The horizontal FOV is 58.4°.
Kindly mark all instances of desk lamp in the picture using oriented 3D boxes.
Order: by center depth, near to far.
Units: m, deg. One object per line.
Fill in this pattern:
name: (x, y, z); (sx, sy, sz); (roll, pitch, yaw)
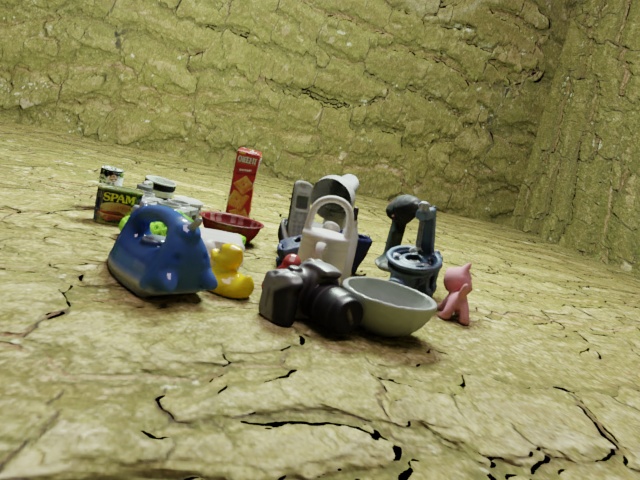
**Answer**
desk lamp: (0.046, -0.080, 1.603); (0.117, 0.213, 0.204); (16, 11, 16)

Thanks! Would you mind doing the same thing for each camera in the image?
camera: (-0.004, 0.092, 0.933); (0.144, 0.101, 0.136); (5, 14, -41)

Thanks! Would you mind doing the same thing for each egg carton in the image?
egg carton: (-0.202, 0.024, 1.128); (0.107, 0.069, 0.150); (11, 11, -14)

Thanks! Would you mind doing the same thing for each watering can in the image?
watering can: (0.008, 0.004, 1.162); (0.101, 0.194, 0.172); (10, 11, -17)

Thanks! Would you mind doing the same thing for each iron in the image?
iron: (-0.275, 0.002, 0.953); (0.257, 0.141, 0.119); (22, 14, 39)

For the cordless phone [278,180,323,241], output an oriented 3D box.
cordless phone: (-0.024, -0.049, 1.424); (0.148, 0.185, 0.093); (7, 12, -33)

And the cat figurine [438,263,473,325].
cat figurine: (0.292, 0.103, 1.208); (0.067, 0.118, 0.128); (14, 10, 3)

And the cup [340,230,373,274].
cup: (0.065, 0.032, 1.360); (0.091, 0.095, 0.118); (20, 12, 31)

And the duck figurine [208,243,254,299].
duck figurine: (-0.157, 0.050, 1.005); (0.104, 0.086, 0.078); (20, 12, 30)

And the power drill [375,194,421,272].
power drill: (0.210, -0.023, 1.521); (0.075, 0.208, 0.229); (12, 10, -7)

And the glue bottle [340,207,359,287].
glue bottle: (0.059, 0.011, 1.244); (0.037, 0.173, 0.078); (12, 10, -6)

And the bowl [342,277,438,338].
bowl: (0.113, 0.123, 0.993); (0.167, 0.075, 0.167); (13, 10, -2)

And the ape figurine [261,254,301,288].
ape figurine: (-0.059, 0.069, 1.014); (0.077, 0.092, 0.076); (16, 11, 12)

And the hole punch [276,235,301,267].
hole punch: (-0.046, 0.021, 1.286); (0.101, 0.091, 0.108); (11, 11, -11)

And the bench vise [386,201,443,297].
bench vise: (0.219, 0.019, 1.277); (0.121, 0.220, 0.208); (16, 11, 14)
